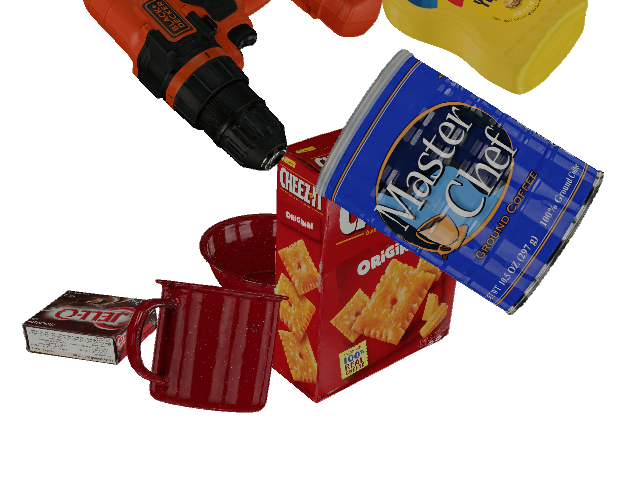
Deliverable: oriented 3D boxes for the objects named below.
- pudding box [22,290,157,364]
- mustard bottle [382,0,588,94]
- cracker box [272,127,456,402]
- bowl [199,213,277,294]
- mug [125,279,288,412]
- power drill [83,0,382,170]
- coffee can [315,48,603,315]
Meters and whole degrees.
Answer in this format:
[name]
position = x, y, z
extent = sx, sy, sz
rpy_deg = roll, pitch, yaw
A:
[pudding box]
position = -0.244, 0.091, 1.135
extent = 0.114, 0.039, 0.090
rpy_deg = 3, 21, 20
[mustard bottle]
position = 0.107, -0.193, 0.848
extent = 0.192, 0.096, 0.058
rpy_deg = 33, -24, 24
[cracker box]
position = 0.044, 0.010, 0.892
extent = 0.163, 0.214, 0.072
rpy_deg = -21, 40, -34
[bowl]
position = -0.045, 0.030, 1.102
extent = 0.162, 0.055, 0.162
rpy_deg = 4, 27, -2
[mug]
position = -0.081, 0.071, 0.729
extent = 0.093, 0.081, 0.117
rpy_deg = 4, -5, 45
[power drill]
position = -0.044, -0.148, 0.748
extent = 0.187, 0.184, 0.057
rpy_deg = -35, -14, -35
[coffee can]
position = 0.082, -0.035, 0.644
extent = 0.140, 0.103, 0.103
rpy_deg = 33, 3, 5
